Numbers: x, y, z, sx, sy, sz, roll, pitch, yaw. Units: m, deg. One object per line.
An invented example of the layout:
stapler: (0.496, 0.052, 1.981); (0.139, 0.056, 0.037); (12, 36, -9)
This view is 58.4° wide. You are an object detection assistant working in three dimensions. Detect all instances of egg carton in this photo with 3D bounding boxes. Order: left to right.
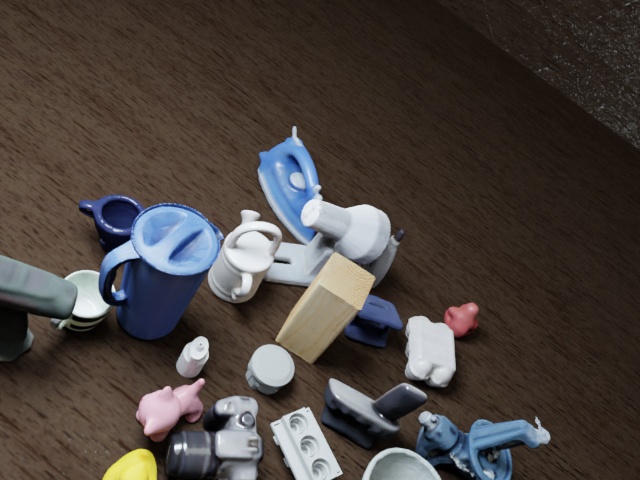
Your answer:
egg carton: (0.230, 0.235, 1.209); (0.107, 0.069, 0.150); (20, 46, -15)

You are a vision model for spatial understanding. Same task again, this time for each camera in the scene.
camera: (-0.163, 0.313, 0.886); (0.137, 0.100, 0.143); (11, 49, -23)

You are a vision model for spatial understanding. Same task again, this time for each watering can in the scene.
watering can: (-0.139, 0.022, 1.079); (0.101, 0.194, 0.172); (-7, 57, -34)

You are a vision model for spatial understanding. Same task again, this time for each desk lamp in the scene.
desk lamp: (0.011, 0.004, 1.169); (0.204, 0.213, 0.118); (8, 50, -25)

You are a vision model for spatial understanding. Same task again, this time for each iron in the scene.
iron: (-0.044, -0.127, 1.299); (0.119, 0.141, 0.258); (-6, 57, -34)

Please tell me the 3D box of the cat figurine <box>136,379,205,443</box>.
cat figurine: (-0.230, 0.256, 0.882); (0.128, 0.117, 0.067); (-27, 70, -42)

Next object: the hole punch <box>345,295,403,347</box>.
hole punch: (0.109, 0.154, 1.190); (0.109, 0.091, 0.101); (19, 46, -16)

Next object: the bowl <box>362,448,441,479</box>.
bowl: (0.130, 0.446, 0.967); (0.168, 0.074, 0.167); (17, 47, -18)

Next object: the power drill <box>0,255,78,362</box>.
power drill: (-0.472, 0.090, 0.813); (0.230, 0.208, 0.075); (13, 48, -21)

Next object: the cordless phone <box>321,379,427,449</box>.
cordless phone: (0.095, 0.278, 1.009); (0.148, 0.185, 0.094); (28, 44, -7)

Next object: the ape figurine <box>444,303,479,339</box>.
ape figurine: (0.328, 0.176, 1.301); (0.078, 0.092, 0.076); (41, 44, 7)

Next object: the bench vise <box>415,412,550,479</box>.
bench vise: (0.284, 0.369, 1.020); (0.208, 0.219, 0.121); (18, 47, -17)

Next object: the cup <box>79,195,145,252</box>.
cup: (-0.383, -0.025, 1.044); (0.118, 0.095, 0.091); (18, 46, -17)

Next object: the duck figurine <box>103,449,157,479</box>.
duck figurine: (-0.265, 0.342, 0.811); (0.077, 0.086, 0.104); (28, 45, -8)

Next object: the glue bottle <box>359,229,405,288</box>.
glue bottle: (0.138, 0.031, 1.252); (0.037, 0.173, 0.078); (11, 49, -23)
